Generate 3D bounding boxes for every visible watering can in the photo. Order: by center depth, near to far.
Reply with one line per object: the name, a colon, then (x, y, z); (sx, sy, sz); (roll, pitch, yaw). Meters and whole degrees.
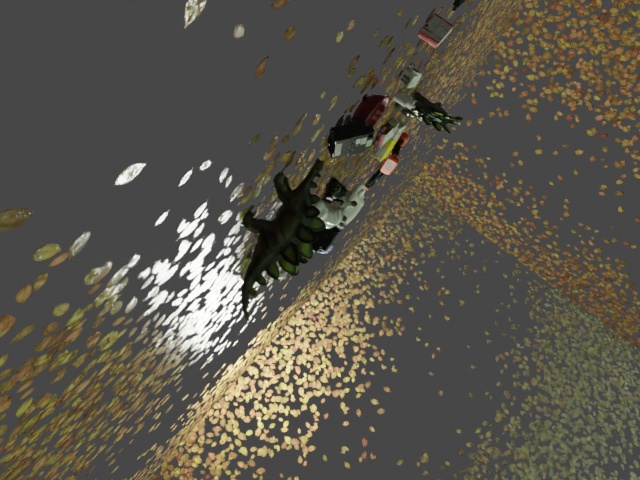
watering can: (0.130, -0.149, 2.288); (0.224, 0.104, 0.346); (-51, 172, 2)

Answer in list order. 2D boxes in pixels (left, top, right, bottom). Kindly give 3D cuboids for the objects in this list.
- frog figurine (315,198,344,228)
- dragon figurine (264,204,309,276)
frog figurine: (0.006, -0.092, 1.819); (0.161, 0.138, 0.121); (-33, 142, -64)
dragon figurine: (-0.087, -0.036, 1.619); (0.418, 0.122, 0.238); (-57, 160, -59)
